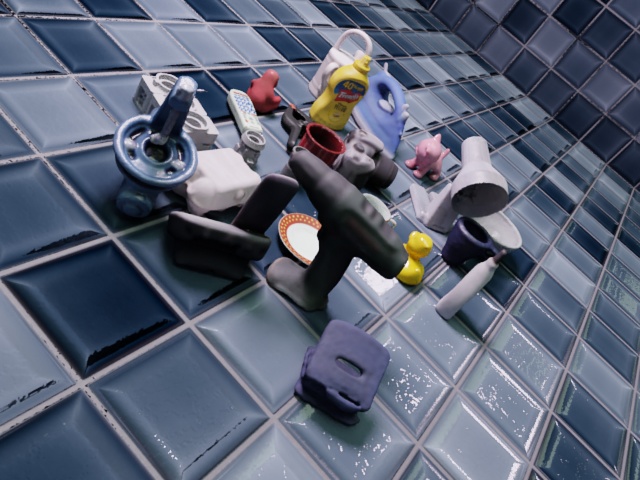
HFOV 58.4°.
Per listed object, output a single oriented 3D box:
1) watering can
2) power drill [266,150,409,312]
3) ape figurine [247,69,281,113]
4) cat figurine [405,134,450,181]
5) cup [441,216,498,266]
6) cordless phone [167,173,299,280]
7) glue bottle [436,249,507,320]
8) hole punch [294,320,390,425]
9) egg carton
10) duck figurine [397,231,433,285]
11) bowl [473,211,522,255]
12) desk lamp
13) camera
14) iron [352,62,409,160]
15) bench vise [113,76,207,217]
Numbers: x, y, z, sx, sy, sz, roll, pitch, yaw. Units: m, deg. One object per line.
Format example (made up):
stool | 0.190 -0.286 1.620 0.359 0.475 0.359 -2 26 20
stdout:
watering can | 0.061 -0.448 1.461 0.101 0.194 0.173 30 34 -11
power drill | 0.008 0.003 0.867 0.230 0.208 0.076 35 34 -4
ape figurine | -0.118 -0.329 1.247 0.077 0.092 0.076 47 35 14
cat figurine | 0.283 -0.216 1.460 0.128 0.117 0.067 -2 50 -44
cup | 0.318 0.020 1.233 0.117 0.095 0.092 42 34 6
cordless phone | -0.124 -0.040 0.817 0.148 0.185 0.094 14 41 -31
glue bottle | 0.288 0.076 1.070 0.037 0.173 0.078 44 34 9
hole punch | 0.034 0.181 0.786 0.109 0.091 0.101 32 34 -8
egg carton | -0.169 -0.095 0.945 0.107 0.069 0.151 48 35 15
duck figurine | 0.184 0.029 1.108 0.078 0.086 0.104 22 37 -22
bowl | 0.394 -0.020 1.368 0.168 0.074 0.167 25 36 -19
desk lamp | 0.309 -0.115 1.278 0.118 0.213 0.203 21 37 -23
camera | 0.106 -0.168 1.255 0.137 0.100 0.143 28 35 -14
iron | 0.174 -0.339 1.482 0.119 0.141 0.258 9 43 -36
bench vise | -0.236 -0.168 0.834 0.122 0.219 0.207 10 43 -35
